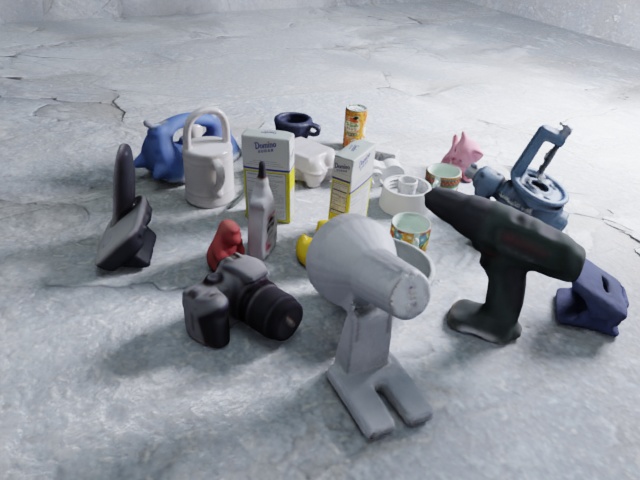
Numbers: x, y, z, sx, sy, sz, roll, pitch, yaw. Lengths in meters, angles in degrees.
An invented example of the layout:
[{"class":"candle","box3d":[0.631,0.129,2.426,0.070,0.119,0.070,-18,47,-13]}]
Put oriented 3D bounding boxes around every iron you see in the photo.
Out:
[{"class":"iron","box3d":[-0.277,-0.220,1.255,0.118,0.141,0.259,28,40,34]}]

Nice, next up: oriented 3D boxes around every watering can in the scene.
[{"class":"watering can","box3d":[-0.227,-0.173,1.136,0.172,0.194,0.101,26,39,32]}]

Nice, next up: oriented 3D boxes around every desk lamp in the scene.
[{"class":"desk lamp","box3d":[0.068,0.095,0.721,0.118,0.214,0.202,-12,35,-23]}]

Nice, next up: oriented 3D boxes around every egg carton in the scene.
[{"class":"egg carton","box3d":[-0.034,-0.175,1.275,0.149,0.069,0.107,25,38,30]}]

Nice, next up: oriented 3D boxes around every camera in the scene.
[{"class":"camera","box3d":[-0.103,0.089,0.820,0.136,0.101,0.143,26,39,32]}]

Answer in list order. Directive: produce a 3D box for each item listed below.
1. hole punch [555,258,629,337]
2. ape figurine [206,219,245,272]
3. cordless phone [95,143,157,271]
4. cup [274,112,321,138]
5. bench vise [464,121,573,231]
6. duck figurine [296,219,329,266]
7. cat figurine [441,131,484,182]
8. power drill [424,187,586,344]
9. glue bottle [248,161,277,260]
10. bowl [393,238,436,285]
[{"class":"hole punch","box3d":[0.428,0.081,0.893,0.101,0.091,0.109,12,33,14]},{"class":"ape figurine","box3d":[-0.151,0.009,0.950,0.076,0.092,0.078,15,34,18]},{"class":"cordless phone","box3d":[-0.329,-0.055,0.947,0.094,0.185,0.147,-4,33,-11]},{"class":"cup","box3d":[-0.052,-0.244,1.358,0.117,0.095,0.092,16,35,20]},{"class":"bench vise","box3d":[0.384,-0.124,1.092,0.207,0.220,0.121,9,33,8]},{"class":"duck figurine","box3d":[0.009,0.004,0.980,0.104,0.086,0.078,17,35,21]},{"class":"cat figurine","box3d":[0.321,-0.196,1.295,0.067,0.118,0.127,-1,32,-6]},{"class":"power drill","box3d":[0.248,0.040,0.829,0.229,0.208,0.076,15,34,18]},{"class":"glue bottle","box3d":[-0.099,-0.054,0.979,0.037,0.173,0.078,9,33,10]},{"class":"bowl","box3d":[0.094,0.066,0.900,0.167,0.075,0.167,3,32,-1]}]
